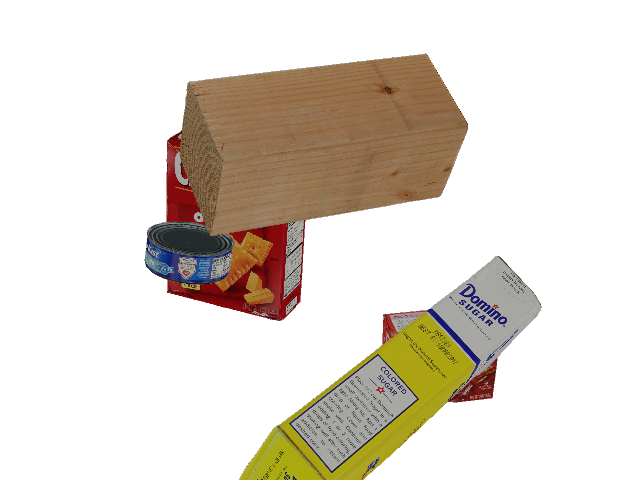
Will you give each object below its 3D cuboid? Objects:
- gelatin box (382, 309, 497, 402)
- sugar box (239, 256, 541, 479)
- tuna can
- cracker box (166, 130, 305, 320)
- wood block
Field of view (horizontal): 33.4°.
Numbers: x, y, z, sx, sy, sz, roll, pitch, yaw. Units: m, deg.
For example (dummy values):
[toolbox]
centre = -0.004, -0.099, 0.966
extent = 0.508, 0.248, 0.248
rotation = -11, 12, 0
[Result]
[gelatin box]
centre = 0.091, 0.090, 0.822
extent = 0.089, 0.073, 0.030
rotation = -5, 30, -11
[sugar box]
centre = 0.039, 0.085, 0.576
extent = 0.175, 0.048, 0.093
rotation = -31, -17, -33
[tuna can]
centre = -0.130, 0.012, 1.050
extent = 0.086, 0.034, 0.086
rotation = 9, 20, -3
[cracker box]
centre = -0.106, -0.020, 1.315
extent = 0.164, 0.214, 0.072
rotation = 14, 29, 18
[wood block]
centre = 0.000, -0.080, 0.860
extent = 0.205, 0.091, 0.090
rotation = -10, -35, -20
